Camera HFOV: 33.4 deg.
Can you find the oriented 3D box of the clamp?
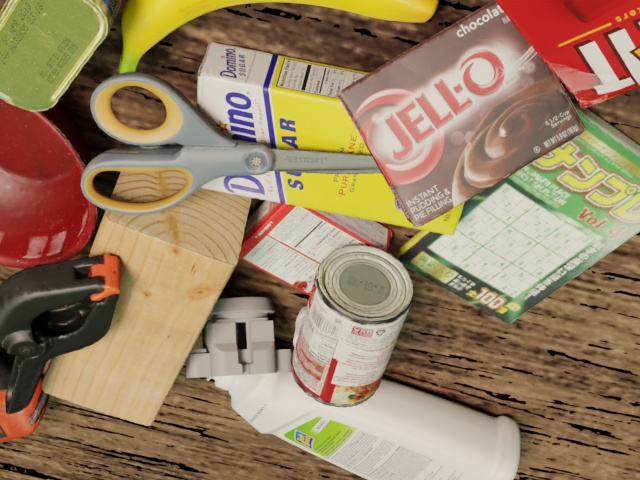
[{"bbox_3d":[-0.202,0.057,0.694,0.120,0.039,0.172,20,131,-44],"label":"clamp"}]

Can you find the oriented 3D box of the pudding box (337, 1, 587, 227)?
[{"bbox_3d":[0.079,-0.074,0.608,0.113,0.039,0.090,-30,97,5],"label":"pudding box"}]

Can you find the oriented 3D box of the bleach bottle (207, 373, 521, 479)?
[{"bbox_3d":[0.031,0.145,0.870,0.250,0.068,0.103,25,133,-11],"label":"bleach bottle"}]

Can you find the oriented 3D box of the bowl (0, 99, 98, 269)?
[{"bbox_3d":[-0.211,-0.058,0.704,0.162,0.055,0.162,11,134,12],"label":"bowl"}]

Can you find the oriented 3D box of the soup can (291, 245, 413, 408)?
[{"bbox_3d":[0.021,0.060,0.739,0.068,0.068,0.102,13,137,-3],"label":"soup can"}]

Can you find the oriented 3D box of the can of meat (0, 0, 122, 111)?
[{"bbox_3d":[-0.148,-0.133,0.606,0.057,0.084,0.102,31,132,-20],"label":"can of meat"}]

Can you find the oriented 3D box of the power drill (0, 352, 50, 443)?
[{"bbox_3d":[-0.332,0.101,0.894,0.185,0.057,0.187,-16,130,24],"label":"power drill"}]

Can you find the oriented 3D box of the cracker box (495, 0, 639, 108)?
[{"bbox_3d":[0.151,-0.162,0.491,0.164,0.072,0.213,-20,146,28],"label":"cracker box"}]

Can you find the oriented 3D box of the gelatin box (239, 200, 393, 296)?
[{"bbox_3d":[-0.005,0.001,0.753,0.089,0.030,0.073,29,132,-22],"label":"gelatin box"}]

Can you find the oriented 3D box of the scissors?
[{"bbox_3d":[-0.049,-0.065,0.639,0.202,0.016,0.096,-12,112,4],"label":"scissors"}]

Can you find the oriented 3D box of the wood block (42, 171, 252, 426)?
[{"bbox_3d":[-0.126,0.034,0.765,0.090,0.090,0.206,20,135,-11],"label":"wood block"}]

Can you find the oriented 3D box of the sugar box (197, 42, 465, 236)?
[{"bbox_3d":[0.009,-0.062,0.675,0.176,0.048,0.093,9,134,-1],"label":"sugar box"}]

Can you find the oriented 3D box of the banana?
[{"bbox_3d":[-0.035,-0.141,0.609,0.198,0.037,0.069,-8,129,16],"label":"banana"}]
